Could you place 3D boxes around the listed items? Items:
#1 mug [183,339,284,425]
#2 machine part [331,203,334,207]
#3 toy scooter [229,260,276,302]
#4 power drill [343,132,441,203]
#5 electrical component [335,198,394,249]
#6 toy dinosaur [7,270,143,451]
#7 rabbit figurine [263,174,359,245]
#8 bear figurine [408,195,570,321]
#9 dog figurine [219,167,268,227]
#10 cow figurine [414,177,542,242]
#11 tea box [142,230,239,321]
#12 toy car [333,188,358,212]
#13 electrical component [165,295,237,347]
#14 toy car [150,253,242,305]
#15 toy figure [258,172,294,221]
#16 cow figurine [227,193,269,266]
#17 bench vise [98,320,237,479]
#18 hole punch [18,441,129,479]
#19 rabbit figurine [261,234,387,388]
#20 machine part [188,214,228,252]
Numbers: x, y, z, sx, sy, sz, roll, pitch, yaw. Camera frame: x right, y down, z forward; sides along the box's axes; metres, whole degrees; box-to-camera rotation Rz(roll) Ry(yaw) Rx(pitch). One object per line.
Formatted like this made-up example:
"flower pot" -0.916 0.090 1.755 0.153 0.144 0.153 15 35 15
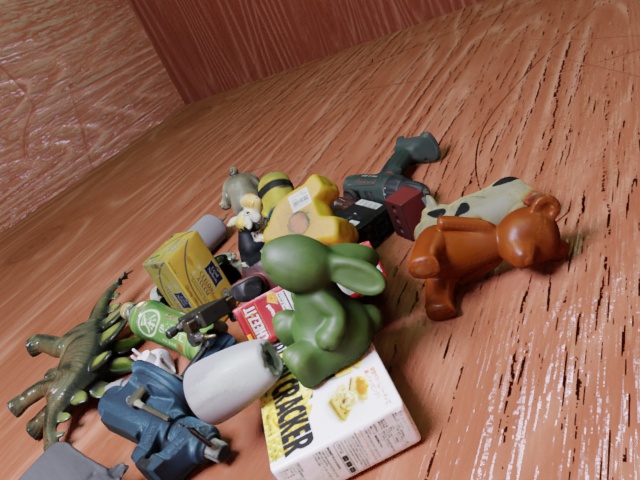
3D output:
"mug" -0.095 0.165 0.665 0.107 0.081 0.109 -30 -2 20
"machine part" -0.031 -0.029 1.026 0.039 0.084 0.139 38 71 16
"toy scooter" -0.089 0.063 0.973 0.184 0.075 0.135 -24 4 -25
"power drill" 0.173 -0.139 1.125 0.232 0.085 0.207 0 44 47
"electrical component" 0.065 -0.019 1.012 0.134 0.058 0.115 -35 26 -17
"toy dinosaur" -0.436 0.208 1.006 0.199 0.104 0.472 -19 35 -2
"rabbit figurine" -0.002 -0.003 0.872 0.162 0.173 0.122 -39 65 19
"bear figurine" 0.232 0.022 0.726 0.196 0.120 0.132 -7 35 24
"dog figurine" -0.158 -0.068 1.185 0.121 0.172 0.191 -36 19 4
"cow figurine" 0.242 -0.040 0.862 0.195 0.085 0.127 -25 32 7
"tea box" -0.228 0.079 0.970 0.068 0.169 0.098 -8 33 35
"toy car" 0.002 -0.073 1.152 0.089 0.053 0.202 -38 20 -25
"electrical component" -0.164 0.119 0.786 0.078 0.045 0.102 -24 4 36
"toy car" -0.239 0.089 1.068 0.202 0.073 0.056 -25 26 3
"toy figure" -0.074 -0.063 1.120 0.089 0.082 0.180 -50 47 28
"cow figurine" -0.129 -0.001 1.030 0.068 0.167 0.098 8 40 41
"bench vise" -0.186 0.211 0.753 0.224 0.128 0.240 0 40 38
"hole punch" -0.325 0.343 0.690 0.116 0.092 0.142 23 44 19
"rabbit figurine" 0.001 0.065 0.632 0.159 0.170 0.121 -22 27 7
"machine part" -0.292 0.017 1.246 0.079 0.079 0.243 -5 32 37
